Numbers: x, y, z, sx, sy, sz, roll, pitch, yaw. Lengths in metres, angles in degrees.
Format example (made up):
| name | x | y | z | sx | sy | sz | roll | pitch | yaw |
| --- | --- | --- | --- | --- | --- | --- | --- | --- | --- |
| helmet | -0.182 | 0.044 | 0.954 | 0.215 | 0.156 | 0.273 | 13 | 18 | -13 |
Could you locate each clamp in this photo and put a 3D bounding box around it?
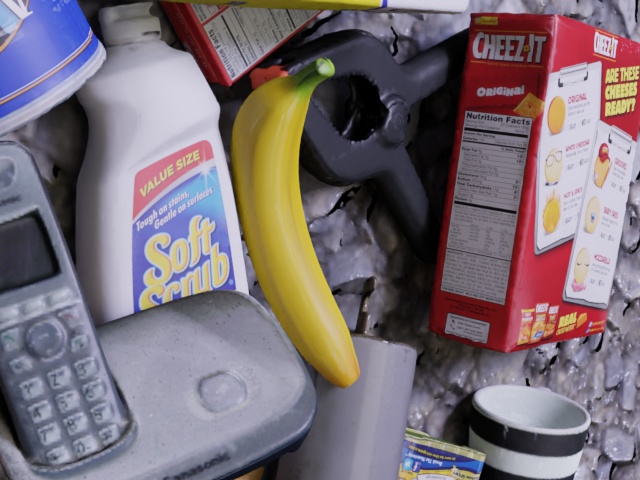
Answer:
| name | x | y | z | sx | sy | sz | roll | pitch | yaw |
| --- | --- | --- | --- | --- | --- | --- | --- | --- | --- |
| clamp | 0.041 | -0.085 | 0.671 | 0.209 | 0.036 | 0.164 | 21 | 83 | -48 |

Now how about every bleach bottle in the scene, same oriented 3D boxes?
| name | x | y | z | sx | sy | sz | roll | pitch | yaw |
| --- | --- | --- | --- | --- | --- | --- | --- | --- | --- |
| bleach bottle | -0.093 | 0.001 | 0.577 | 0.102 | 0.068 | 0.251 | -15 | 104 | -33 |

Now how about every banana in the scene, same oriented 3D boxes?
| name | x | y | z | sx | sy | sz | roll | pitch | yaw |
| --- | --- | --- | --- | --- | --- | --- | --- | --- | --- |
| banana | -0.017 | -0.007 | 0.597 | 0.037 | 0.070 | 0.198 | -27 | 122 | -34 |

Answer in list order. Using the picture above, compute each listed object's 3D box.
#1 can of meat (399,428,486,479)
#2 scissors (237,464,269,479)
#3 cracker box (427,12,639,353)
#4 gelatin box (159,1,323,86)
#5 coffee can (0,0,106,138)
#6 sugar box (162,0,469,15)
| name | x | y | z | sx | sy | sz | roll | pitch | yaw |
| --- | --- | --- | --- | --- | --- | --- | --- | --- | --- |
| can of meat | 0.060 | 0.174 | 0.734 | 0.101 | 0.058 | 0.084 | 22 | 83 | -38 |
| scissors | -0.027 | 0.176 | 0.690 | 0.201 | 0.016 | 0.096 | 28 | 80 | -38 |
| cracker box | 0.152 | -0.038 | 0.735 | 0.163 | 0.072 | 0.214 | -2 | 101 | -53 |
| gelatin box | -0.046 | -0.141 | 0.607 | 0.089 | 0.030 | 0.073 | -42 | 122 | -24 |
| coffee can | -0.171 | -0.120 | 0.465 | 0.102 | 0.103 | 0.140 | -39 | 120 | -26 |
| sugar box | -0.014 | -0.141 | 0.551 | 0.175 | 0.093 | 0.048 | -2 | 102 | -38 |
